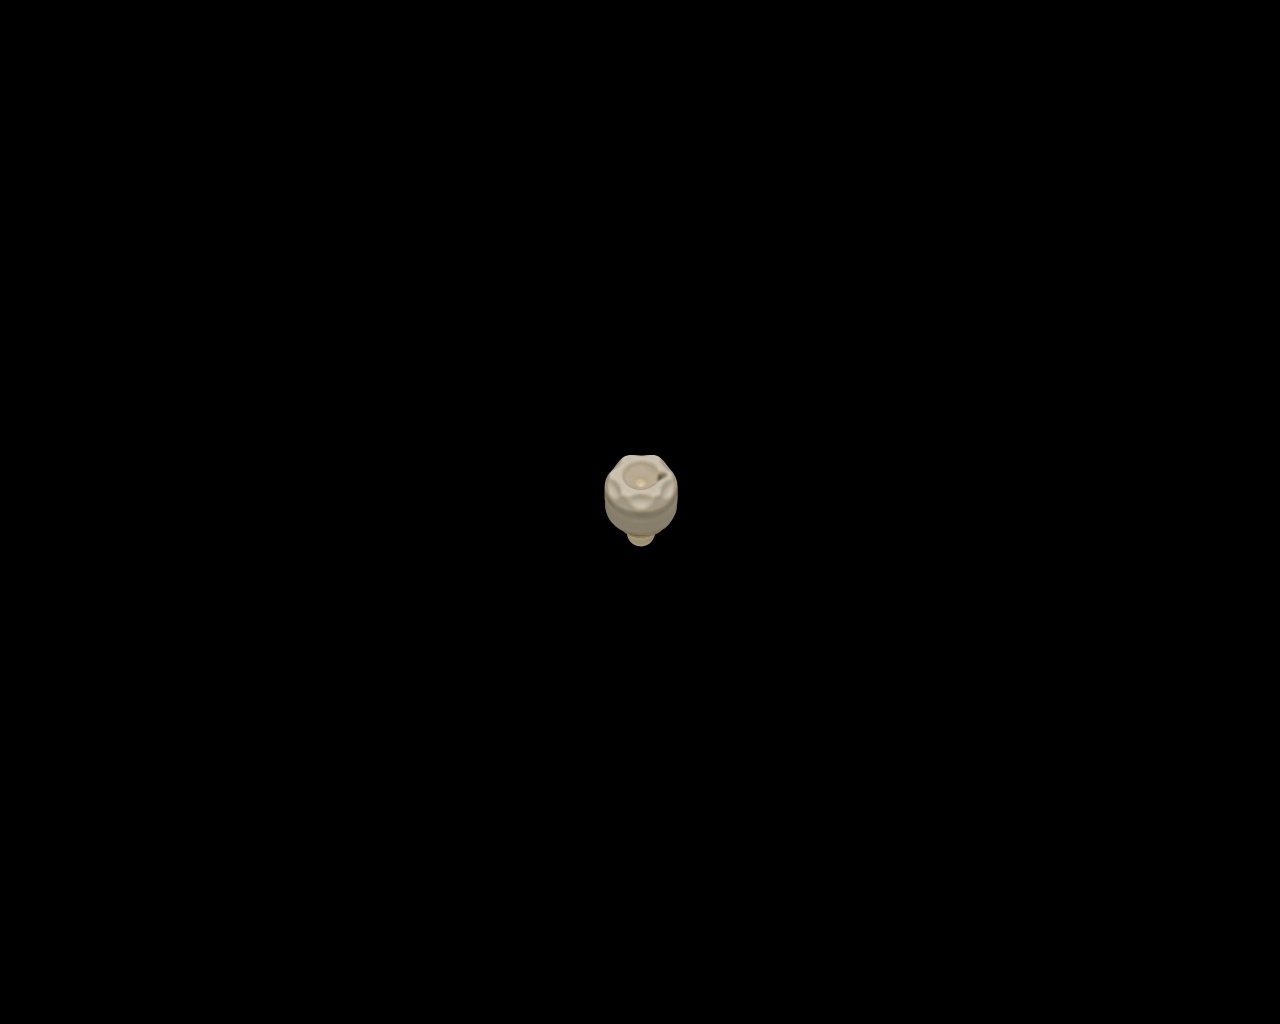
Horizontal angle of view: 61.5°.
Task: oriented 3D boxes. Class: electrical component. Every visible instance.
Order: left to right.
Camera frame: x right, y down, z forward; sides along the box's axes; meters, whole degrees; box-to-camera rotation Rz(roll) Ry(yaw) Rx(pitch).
[{"bbox_3d":[0.001,-0.003,0.650,0.043,0.043,0.062,0,-40,0],"label":"electrical component"}]
